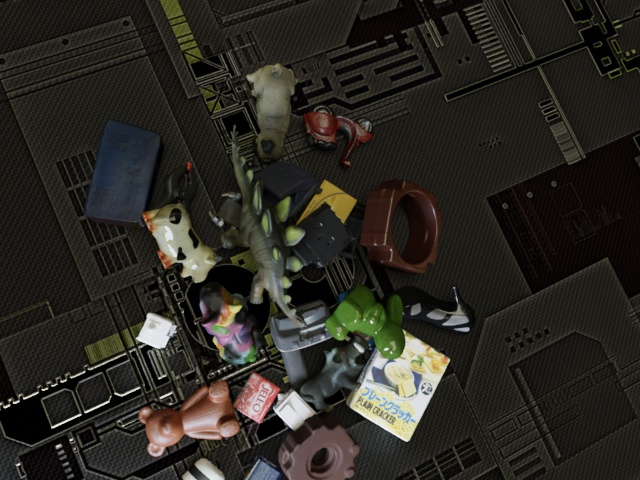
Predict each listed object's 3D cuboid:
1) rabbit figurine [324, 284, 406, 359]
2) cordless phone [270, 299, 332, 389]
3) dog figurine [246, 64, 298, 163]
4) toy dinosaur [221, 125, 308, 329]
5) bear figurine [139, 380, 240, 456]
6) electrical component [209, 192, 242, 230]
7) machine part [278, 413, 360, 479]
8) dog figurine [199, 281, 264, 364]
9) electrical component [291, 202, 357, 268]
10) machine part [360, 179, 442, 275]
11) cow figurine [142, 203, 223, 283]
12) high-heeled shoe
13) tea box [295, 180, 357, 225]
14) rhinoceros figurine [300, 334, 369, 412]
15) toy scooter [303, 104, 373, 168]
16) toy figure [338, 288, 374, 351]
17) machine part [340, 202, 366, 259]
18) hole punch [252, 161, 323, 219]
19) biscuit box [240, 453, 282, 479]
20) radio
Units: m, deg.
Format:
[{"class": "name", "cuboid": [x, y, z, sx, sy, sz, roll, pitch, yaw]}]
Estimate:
[{"class": "rabbit figurine", "cuboid": [0.119, 0.188, 1.187, 0.170, 0.121, 0.159, 43, 38, 9]}, {"class": "cordless phone", "cuboid": [-0.028, 0.243, 1.241, 0.147, 0.089, 0.184, -16, 95, -13]}, {"class": "dog figurine", "cuboid": [-0.109, -0.293, 1.264, 0.121, 0.172, 0.190, -2, 74, 1]}, {"class": "toy dinosaur", "cuboid": [-0.127, -0.023, 1.187, 0.105, 0.198, 0.471, -14, 71, -42]}, {"class": "bear figurine", "cuboid": [-0.281, 0.380, 1.142, 0.196, 0.132, 0.120, -12, 76, -17]}, {"class": "electrical component", "cuboid": [-0.213, -0.064, 1.267, 0.078, 0.045, 0.102, 37, 77, -1]}, {"class": "machine part", "cuboid": [0.000, 0.472, 1.177, 0.179, 0.056, 0.179, -5, 103, -23]}, {"class": "dog figurine", "cuboid": [-0.192, 0.180, 1.142, 0.108, 0.219, 0.191, -27, 85, -9]}, {"class": "electrical component", "cuboid": [-0.003, -0.004, 1.217, 0.134, 0.058, 0.115, -42, 90, -13]}, {"class": "machine part", "cuboid": [0.193, -0.029, 1.267, 0.201, 0.087, 0.201, 19, 78, -42]}, {"class": "cow figurine", "cuboid": [-0.301, 0.009, 1.198, 0.127, 0.086, 0.194, -23, 117, -14]}, {"class": "high-heeled shoe", "cuboid": [0.251, 0.189, 1.308, 0.249, 0.086, 0.145, -13, 115, 6]}, {"class": "tea box", "cuboid": [0.002, -0.046, 1.289, 0.098, 0.068, 0.169, 31, 76, -4]}, {"class": "rhinoceros figurine", "cuboid": [0.036, 0.296, 1.219, 0.190, 0.073, 0.112, -42, 110, -9]}, {"class": "toy scooter", "cuboid": [0.040, -0.252, 1.329, 0.184, 0.075, 0.135, 13, 80, -12]}, {"class": "toy figure", "cuboid": [0.090, 0.191, 1.272, 0.064, 0.058, 0.154, -25, 87, 22]}, {"class": "machine part", "cuboid": [0.087, -0.021, 1.297, 0.039, 0.084, 0.138, 19, 95, -37]}, {"class": "hole punch", "cuboid": [-0.081, -0.132, 1.256, 0.142, 0.092, 0.116, 33, 76, 35]}, {"class": "biscuit box", "cuboid": [-0.166, 0.570, 1.161, 0.063, 0.059, 0.202, 36, 76, -4]}, {"class": "radio", "cuboid": [-0.444, -0.147, 1.229, 0.131, 0.073, 0.229, 11, 81, -9]}]
